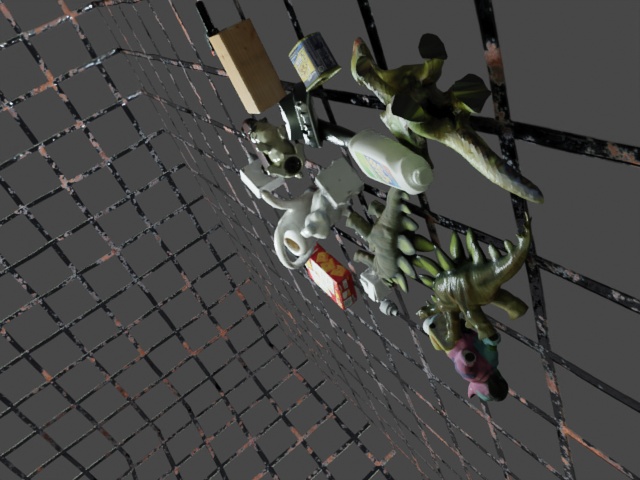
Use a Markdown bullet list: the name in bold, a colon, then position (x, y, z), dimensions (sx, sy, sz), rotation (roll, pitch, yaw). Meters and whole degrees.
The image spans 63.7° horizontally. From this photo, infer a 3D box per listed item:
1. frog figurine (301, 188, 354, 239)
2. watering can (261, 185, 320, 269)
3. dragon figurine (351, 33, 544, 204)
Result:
- **frog figurine**: position (0.004, -0.068, 1.352), dimensions (0.123, 0.161, 0.135), rotation (53, 163, 10)
- **watering can**: position (-0.057, -0.066, 1.432), dimensions (0.104, 0.228, 0.339), rotation (21, 147, 28)
- **dragon figurine**: position (0.173, -0.185, 0.822), dimensions (0.414, 0.122, 0.241), rotation (53, -179, 12)
